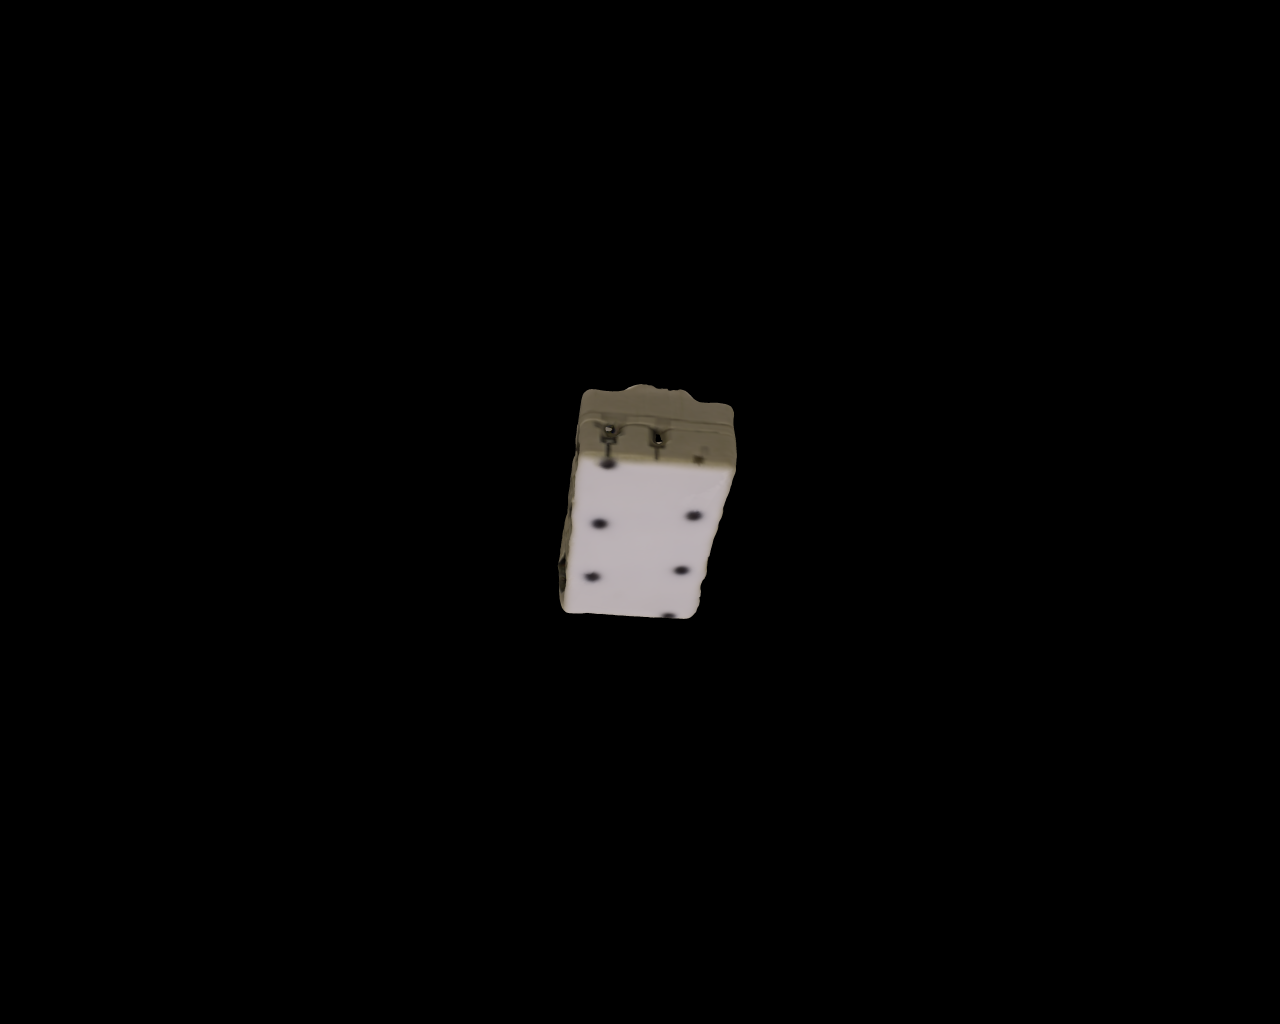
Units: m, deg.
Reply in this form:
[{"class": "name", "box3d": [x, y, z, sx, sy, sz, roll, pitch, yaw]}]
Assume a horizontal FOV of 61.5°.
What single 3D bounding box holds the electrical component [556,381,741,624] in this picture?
[{"class": "electrical component", "box3d": [0.001, -0.003, 0.650, 0.089, 0.062, 0.150, 5, -40, -6]}]
